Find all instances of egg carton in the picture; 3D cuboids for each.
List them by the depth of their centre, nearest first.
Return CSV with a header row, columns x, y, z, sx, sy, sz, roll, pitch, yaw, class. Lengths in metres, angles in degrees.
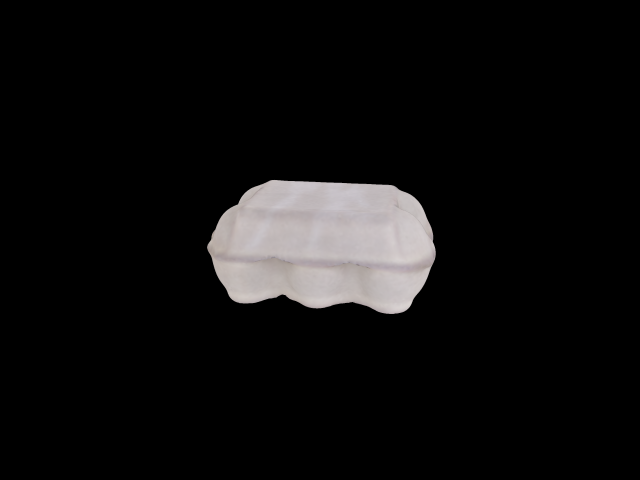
x,y,z,sx,sy,sz,roll,pitch,yaw,class
0.004,0.001,0.400,0.150,0.069,0.107,3,19,7,egg carton
